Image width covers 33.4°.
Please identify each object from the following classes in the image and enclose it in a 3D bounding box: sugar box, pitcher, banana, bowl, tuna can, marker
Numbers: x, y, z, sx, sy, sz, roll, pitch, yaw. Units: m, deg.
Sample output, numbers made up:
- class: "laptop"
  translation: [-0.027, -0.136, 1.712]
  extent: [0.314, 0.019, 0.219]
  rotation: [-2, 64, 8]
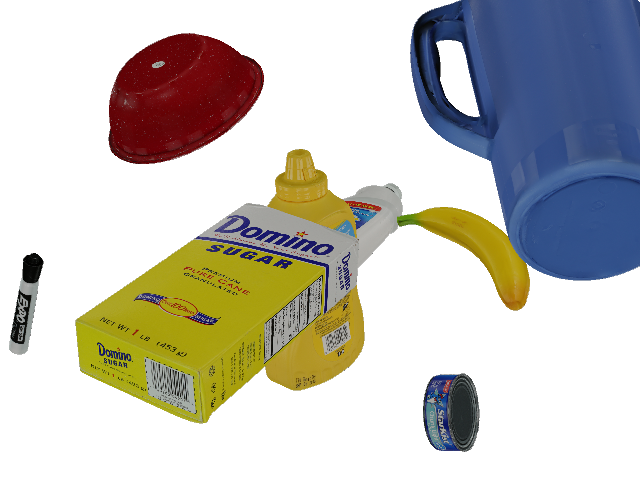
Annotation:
- class: "sugar box"
  translation: [-0.058, 0.037, 0.667]
  extent: [0.093, 0.048, 0.176]
  rotation: [19, 37, 25]
- class: "pitcher"
  translation: [0.161, -0.093, 0.745]
  extent: [0.149, 0.243, 0.144]
  rotation: [-33, -53, 30]
- class: "banana"
  translation: [0.161, 0.010, 1.090]
  extent: [0.069, 0.037, 0.198]
  rotation: [-35, 39, -14]
- class: "bowl"
  translation: [-0.137, -0.143, 0.990]
  extent: [0.162, 0.055, 0.162]
  rotation: [-17, 38, 14]
- class: "tuna can"
  translation: [0.146, 0.191, 1.188]
  extent: [0.034, 0.086, 0.086]
  rotation: [-5, -3, 29]
- class: "marker"
  translation: [-0.288, 0.062, 1.043]
  extent: [0.020, 0.121, 0.020]
  rotation: [14, 34, -10]

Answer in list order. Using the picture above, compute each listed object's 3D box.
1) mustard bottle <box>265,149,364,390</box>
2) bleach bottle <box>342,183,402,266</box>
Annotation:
- class: "mustard bottle"
  translation: [-0.010, 0.019, 0.859]
  extent: [0.058, 0.192, 0.096]
  rotation: [19, 35, 40]
- class: "bleach bottle"
  translation: [0.022, -0.008, 1.326]
  extent: [0.103, 0.068, 0.250]
  rotation: [16, 36, 28]
